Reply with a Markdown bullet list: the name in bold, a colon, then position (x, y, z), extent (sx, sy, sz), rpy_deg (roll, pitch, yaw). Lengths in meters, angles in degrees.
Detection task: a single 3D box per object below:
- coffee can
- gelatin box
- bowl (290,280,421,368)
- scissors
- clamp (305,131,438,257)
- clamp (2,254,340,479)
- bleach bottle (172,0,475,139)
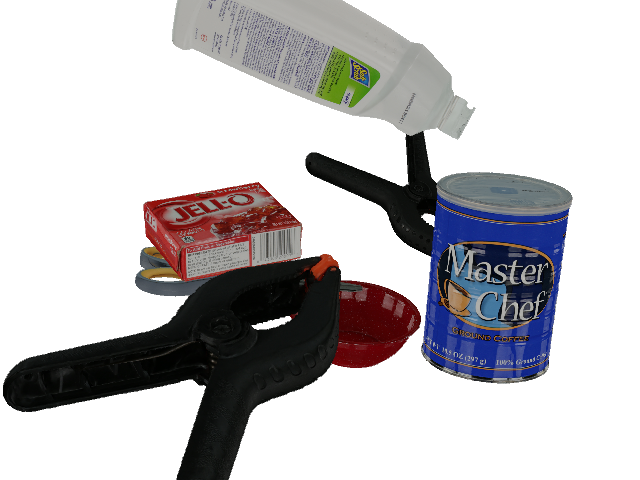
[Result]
- **coffee can**: position (0.136, 0.026, 0.835), extent (0.103, 0.140, 0.103), rpy_deg (3, 17, -1)
- **gelatin box**: position (-0.067, -0.008, 0.725), extent (0.089, 0.030, 0.073), rpy_deg (-11, 30, -24)
- **bowl**: position (0.039, 0.108, 1.291), extent (0.162, 0.055, 0.162), rpy_deg (4, 24, -2)
- **scissors**: position (-0.072, 0.037, 0.929), extent (0.202, 0.016, 0.096), rpy_deg (11, 21, 16)
- **clamp**: position (0.091, -0.045, 1.164), extent (0.164, 0.210, 0.036), rpy_deg (-15, -36, -28)
- **clamp**: position (-0.042, 0.060, 0.486), extent (0.171, 0.039, 0.120), rpy_deg (-28, 51, -32)
- **bleach bottle**: position (0.005, -0.149, 0.867), extent (0.251, 0.068, 0.103), rpy_deg (29, -34, 4)
